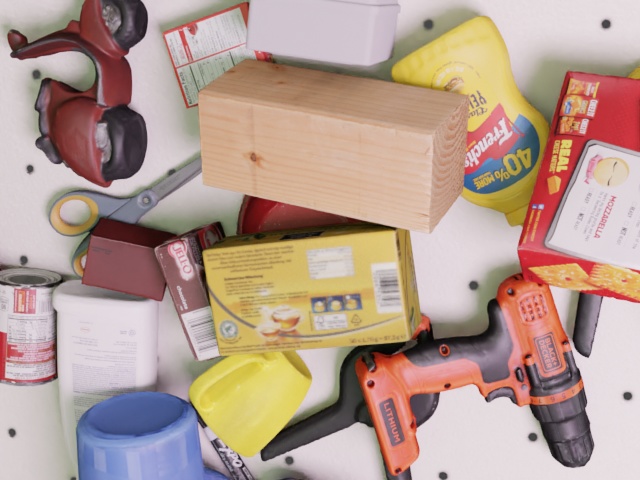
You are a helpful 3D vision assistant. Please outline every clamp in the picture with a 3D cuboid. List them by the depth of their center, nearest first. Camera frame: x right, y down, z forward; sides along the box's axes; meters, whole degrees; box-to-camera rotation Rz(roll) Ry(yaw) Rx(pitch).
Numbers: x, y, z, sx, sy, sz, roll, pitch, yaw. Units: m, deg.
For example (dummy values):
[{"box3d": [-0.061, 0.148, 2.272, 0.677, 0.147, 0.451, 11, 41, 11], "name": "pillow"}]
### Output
[{"box3d": [0.242, 0.015, 0.910, 0.120, 0.039, 0.171, -31, 91, 6], "name": "clamp"}, {"box3d": [0.059, 0.167, 0.988, 0.164, 0.036, 0.210, 33, 109, 5], "name": "clamp"}]

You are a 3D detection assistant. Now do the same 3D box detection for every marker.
[{"box3d": [-0.091, 0.208, 1.044, 0.020, 0.020, 0.121, -32, 91, 18], "name": "marker"}]

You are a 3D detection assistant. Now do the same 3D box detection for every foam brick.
[{"box3d": [-0.178, 0.018, 1.003, 0.078, 0.051, 0.053, 14, 109, -4], "name": "foam brick"}]

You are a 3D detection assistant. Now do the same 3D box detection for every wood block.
[{"box3d": [0.011, -0.082, 0.888, 0.206, 0.090, 0.091, 13, 123, 22], "name": "wood block"}]

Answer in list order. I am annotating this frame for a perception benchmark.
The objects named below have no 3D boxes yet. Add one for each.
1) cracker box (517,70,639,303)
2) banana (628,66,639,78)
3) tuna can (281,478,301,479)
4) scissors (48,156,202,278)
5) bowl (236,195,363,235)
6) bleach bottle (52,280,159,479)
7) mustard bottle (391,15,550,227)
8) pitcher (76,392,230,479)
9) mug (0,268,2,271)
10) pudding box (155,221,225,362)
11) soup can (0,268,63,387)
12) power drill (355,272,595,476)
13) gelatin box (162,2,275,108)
[{"box3d": [0.275, -0.032, 0.810, 0.214, 0.072, 0.164, 11, 68, 21], "name": "cracker box"}, {"box3d": [0.330, -0.095, 0.872, 0.198, 0.037, 0.070, 32, 124, 9], "name": "banana"}, {"box3d": [-0.020, 0.266, 1.010, 0.086, 0.033, 0.086, 11, 130, 13], "name": "tuna can"}, {"box3d": [-0.184, -0.047, 1.022, 0.096, 0.016, 0.202, 42, 108, -1], "name": "scissors"}, {"box3d": [-0.006, 0.001, 0.966, 0.162, 0.055, 0.162, 3, 101, 14], "name": "bowl"}, {"box3d": [-0.213, 0.169, 1.044, 0.102, 0.068, 0.251, 6, 104, 1], "name": "bleach bottle"}, {"box3d": [0.145, -0.086, 0.908, 0.096, 0.058, 0.191, -28, 93, 21], "name": "mustard bottle"}, {"box3d": [-0.150, 0.267, 0.992, 0.145, 0.149, 0.243, 2, 108, 13], "name": "pitcher"}, {"box3d": [-0.360, 0.047, 1.055, 0.081, 0.093, 0.117, 8, 77, 8], "name": "mug"}, {"box3d": [-0.102, 0.045, 0.980, 0.039, 0.090, 0.113, -16, 96, 18], "name": "pudding box"}, {"box3d": [-0.288, 0.085, 1.047, 0.068, 0.068, 0.102, 8, 102, 13], "name": "soup can"}, {"box3d": [0.136, 0.138, 0.930, 0.187, 0.057, 0.184, -20, 100, -3], "name": "power drill"}, {"box3d": [-0.090, -0.167, 0.970, 0.089, 0.030, 0.073, -16, 97, 16], "name": "gelatin box"}]
